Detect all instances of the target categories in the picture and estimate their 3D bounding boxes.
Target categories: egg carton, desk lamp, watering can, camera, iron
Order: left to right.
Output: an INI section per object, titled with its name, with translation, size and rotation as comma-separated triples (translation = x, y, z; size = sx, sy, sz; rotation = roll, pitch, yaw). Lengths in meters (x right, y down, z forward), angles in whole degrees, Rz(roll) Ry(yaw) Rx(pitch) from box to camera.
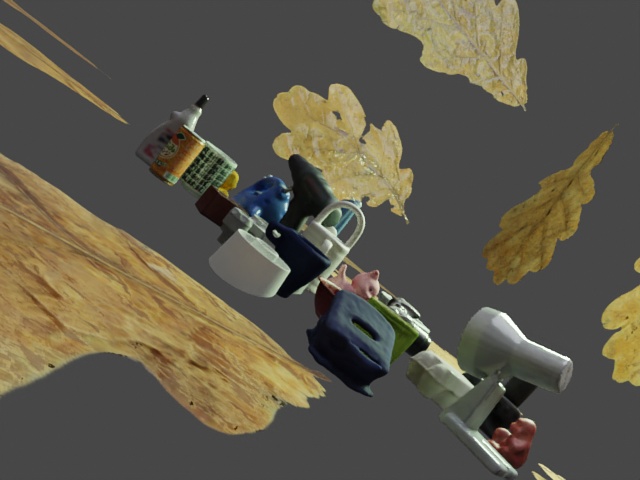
[iron]
translation = -0.141, -0.102, 1.391
size = 0.119, 0.141, 0.257
rotation = 38, 4, -28
[watering can]
translation = 0.009, 0.003, 1.172
size = 0.101, 0.194, 0.172
rotation = 38, 3, -27
[camera]
translation = 0.201, 0.209, 1.348
size = 0.137, 0.101, 0.143
rotation = 40, 3, 3
[egg carton]
translation = 0.236, 0.276, 1.094
size = 0.151, 0.069, 0.107
rotation = 38, 4, -29
[desk lamp]
translation = 0.296, 0.243, 0.948
size = 0.202, 0.213, 0.118
rotation = 42, 4, 42

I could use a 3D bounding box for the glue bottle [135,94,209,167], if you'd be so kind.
[glue bottle]
translation = -0.271, -0.209, 1.094
size = 0.078, 0.173, 0.037
rotation = 39, 3, -15

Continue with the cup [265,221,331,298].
[cup]
translation = -0.054, 0.035, 0.896
size = 0.118, 0.095, 0.091
rotation = 38, 3, -18

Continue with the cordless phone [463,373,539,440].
[cordless phone]
translation = 0.375, 0.308, 1.209
size = 0.147, 0.185, 0.094
rotation = 39, 3, 0

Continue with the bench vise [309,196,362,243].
[bench vise]
translation = 0.032, -0.013, 1.424
size = 0.121, 0.219, 0.207
rotation = 39, 3, -7

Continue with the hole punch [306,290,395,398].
[hole punch]
translation = 0.046, 0.131, 0.744
size = 0.109, 0.091, 0.101
rotation = 39, 3, -8

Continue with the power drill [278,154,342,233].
[power drill]
translation = -0.059, -0.070, 1.270
size = 0.228, 0.208, 0.076
rotation = 42, 4, 42

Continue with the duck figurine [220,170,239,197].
[duck figurine]
translation = -0.214, -0.118, 1.263
size = 0.078, 0.086, 0.104
rotation = 38, 3, -26

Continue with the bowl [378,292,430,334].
[bowl]
translation = 0.208, 0.218, 1.541
size = 0.167, 0.074, 0.167
rotation = 39, 3, -2

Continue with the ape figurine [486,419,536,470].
[ape figurine]
translation = 0.354, 0.363, 1.041
size = 0.076, 0.092, 0.078
rotation = 40, 3, 15

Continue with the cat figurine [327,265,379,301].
[cat figurine]
translation = 0.076, 0.102, 1.259
size = 0.128, 0.117, 0.067
rotation = 38, 3, -29
